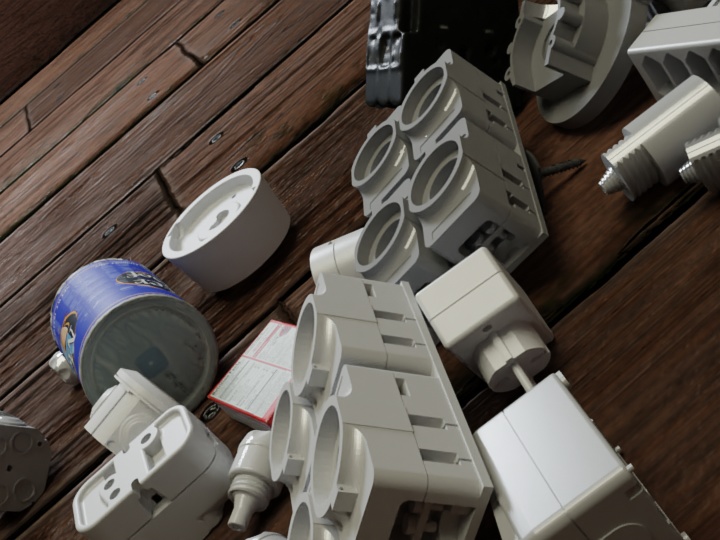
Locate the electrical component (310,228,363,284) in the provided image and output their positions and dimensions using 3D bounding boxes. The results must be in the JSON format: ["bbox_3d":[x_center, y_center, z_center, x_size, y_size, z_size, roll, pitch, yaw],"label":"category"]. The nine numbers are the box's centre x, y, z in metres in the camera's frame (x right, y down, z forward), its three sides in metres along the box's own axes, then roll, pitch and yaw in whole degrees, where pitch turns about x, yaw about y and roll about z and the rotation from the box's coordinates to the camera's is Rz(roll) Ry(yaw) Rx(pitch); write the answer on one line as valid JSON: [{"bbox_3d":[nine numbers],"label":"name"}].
[{"bbox_3d":[0.000,0.000,0.745,0.047,0.055,0.055,-26,30,21],"label":"electrical component"}]

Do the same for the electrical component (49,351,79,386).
[{"bbox_3d":[-0.253,0.075,0.985,0.061,0.035,0.035,-46,27,-18],"label":"electrical component"}]

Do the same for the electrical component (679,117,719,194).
[{"bbox_3d":[0.212,-0.067,0.579,0.081,0.043,0.043,-25,30,29],"label":"electrical component"}]

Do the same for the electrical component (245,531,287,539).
[{"bbox_3d":[-0.039,0.161,0.569,0.061,0.035,0.035,5,51,53],"label":"electrical component"}]

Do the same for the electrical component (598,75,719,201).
[{"bbox_3d":[0.176,-0.072,0.634,0.081,0.043,0.043,-38,26,6],"label":"electrical component"}]

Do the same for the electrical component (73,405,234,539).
[{"bbox_3d":[-0.126,0.142,0.685,0.095,0.059,0.054,-42,26,-2],"label":"electrical component"}]

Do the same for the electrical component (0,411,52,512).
[{"bbox_3d":[-0.293,0.155,0.865,0.051,0.080,0.080,3,50,48],"label":"electrical component"}]

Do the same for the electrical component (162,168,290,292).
[{"bbox_3d":[-0.109,-0.029,0.925,0.108,0.060,0.108,-31,27,18],"label":"electrical component"}]

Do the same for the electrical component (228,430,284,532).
[{"bbox_3d":[-0.064,0.129,0.652,0.035,0.035,0.061,-18,37,38],"label":"electrical component"}]

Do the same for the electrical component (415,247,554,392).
[{"bbox_3d":[0.077,0.039,0.578,0.047,0.066,0.076,-36,56,9],"label":"electrical component"}]

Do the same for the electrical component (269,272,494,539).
[{"bbox_3d":[0.000,0.090,0.539,0.186,0.060,0.105,-109,31,-62],"label":"electrical component"}]

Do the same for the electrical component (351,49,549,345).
[{"bbox_3d":[0.051,-0.056,0.706,0.105,0.060,0.186,-47,26,28],"label":"electrical component"}]

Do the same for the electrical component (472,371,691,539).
[{"bbox_3d":[0.089,0.096,0.470,0.061,0.061,0.096,-38,26,5],"label":"electrical component"}]

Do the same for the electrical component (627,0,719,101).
[{"bbox_3d":[0.228,-0.148,0.677,0.075,0.047,0.083,-50,28,-18],"label":"electrical component"}]

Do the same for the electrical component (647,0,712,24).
[{"bbox_3d":[0.231,-0.221,0.770,0.089,0.061,0.150,-39,26,4],"label":"electrical component"}]

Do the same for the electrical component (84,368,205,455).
[{"bbox_3d":[-0.147,0.109,0.744,0.051,0.080,0.080,-52,28,-10],"label":"electrical component"}]
